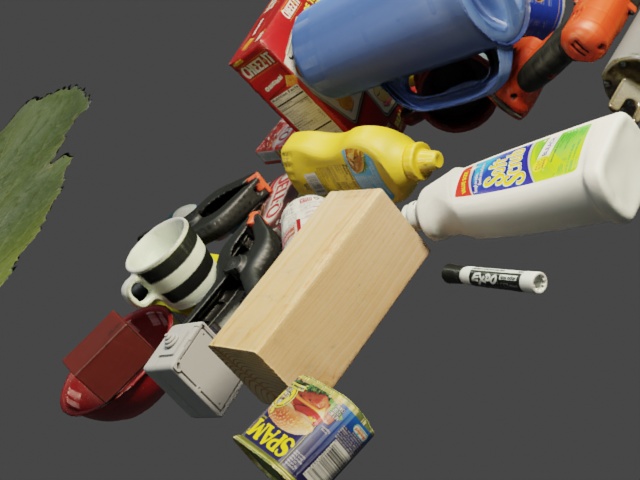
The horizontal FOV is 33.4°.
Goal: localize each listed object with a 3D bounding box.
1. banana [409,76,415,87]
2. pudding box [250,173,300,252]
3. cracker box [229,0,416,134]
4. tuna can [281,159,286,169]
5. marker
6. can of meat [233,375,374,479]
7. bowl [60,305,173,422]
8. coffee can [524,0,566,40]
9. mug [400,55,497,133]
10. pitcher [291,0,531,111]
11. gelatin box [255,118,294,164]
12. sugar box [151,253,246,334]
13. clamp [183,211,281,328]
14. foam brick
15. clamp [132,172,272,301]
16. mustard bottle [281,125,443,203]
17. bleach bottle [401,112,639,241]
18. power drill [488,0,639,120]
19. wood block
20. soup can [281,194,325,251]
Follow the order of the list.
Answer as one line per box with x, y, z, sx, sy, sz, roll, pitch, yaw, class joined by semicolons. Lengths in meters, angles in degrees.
0.142;-0.240;1.299;0.197;0.070;0.037;-52;-12;-38;banana
-0.045;-0.034;1.275;0.090;0.039;0.113;-26;33;41;pudding box
0.012;-0.192;1.266;0.072;0.213;0.164;-27;27;43;cracker box
-0.006;-0.111;1.330;0.086;0.033;0.086;-33;26;18;tuna can
0.150;0.034;0.942;0.020;0.020;0.121;-50;27;-21;marker
-0.013;0.167;0.904;0.084;0.057;0.102;-44;26;-15;can of meat
-0.213;0.150;1.202;0.162;0.055;0.162;-31;28;18;bowl
0.196;-0.265;1.193;0.103;0.103;0.140;-17;-6;40;coffee can
0.141;-0.170;1.208;0.117;0.093;0.081;-38;20;13;mug
0.089;-0.221;1.115;0.243;0.144;0.149;-16;46;44;pitcher
-0.038;-0.146;1.473;0.073;0.030;0.089;0;46;53;gelatin box
-0.127;0.062;1.241;0.093;0.048;0.177;-51;26;-22;sugar box
-0.092;0.043;1.144;0.120;0.039;0.171;-19;36;22;clamp
-0.222;0.124;1.130;0.078;0.051;0.053;-45;29;-9;foam brick
-0.151;-0.008;1.297;0.210;0.036;0.164;-31;25;18;clamp
0.052;-0.081;1.166;0.192;0.096;0.058;-1;43;43;mustard bottle
0.173;-0.040;0.983;0.251;0.068;0.102;-16;34;45;bleach bottle
0.255;-0.216;1.086;0.184;0.057;0.188;-54;5;-32;power drill
0.002;0.055;1.025;0.090;0.090;0.206;0;46;54;wood block
-0.008;0.001;1.150;0.068;0.068;0.102;-33;26;13;soup can
